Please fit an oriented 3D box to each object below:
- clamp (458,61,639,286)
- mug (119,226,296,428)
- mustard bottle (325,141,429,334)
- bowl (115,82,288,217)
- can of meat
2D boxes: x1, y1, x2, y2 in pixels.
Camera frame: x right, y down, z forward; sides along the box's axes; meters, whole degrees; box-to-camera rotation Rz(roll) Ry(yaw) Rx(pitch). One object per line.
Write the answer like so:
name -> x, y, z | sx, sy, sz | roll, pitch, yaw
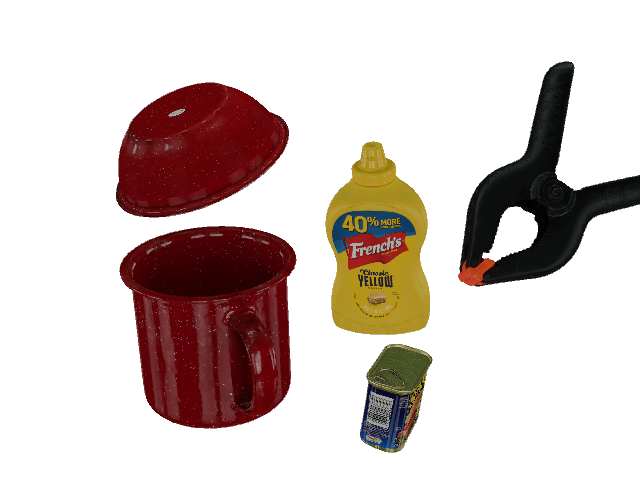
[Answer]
clamp -> 0.166, -0.027, 0.726 | 0.120, 0.171, 0.039 | 35, -10, 8
mug -> -0.052, 0.051, 0.567 | 0.093, 0.081, 0.117 | -15, 27, -27
mustard bottle -> 0.054, -0.003, 1.019 | 0.096, 0.192, 0.058 | 2, 28, 12
bowl -> -0.111, -0.088, 0.910 | 0.162, 0.055, 0.162 | -16, 32, 11
can of meat -> 0.084, 0.179, 1.210 | 0.057, 0.084, 0.102 | 15, 25, 16
